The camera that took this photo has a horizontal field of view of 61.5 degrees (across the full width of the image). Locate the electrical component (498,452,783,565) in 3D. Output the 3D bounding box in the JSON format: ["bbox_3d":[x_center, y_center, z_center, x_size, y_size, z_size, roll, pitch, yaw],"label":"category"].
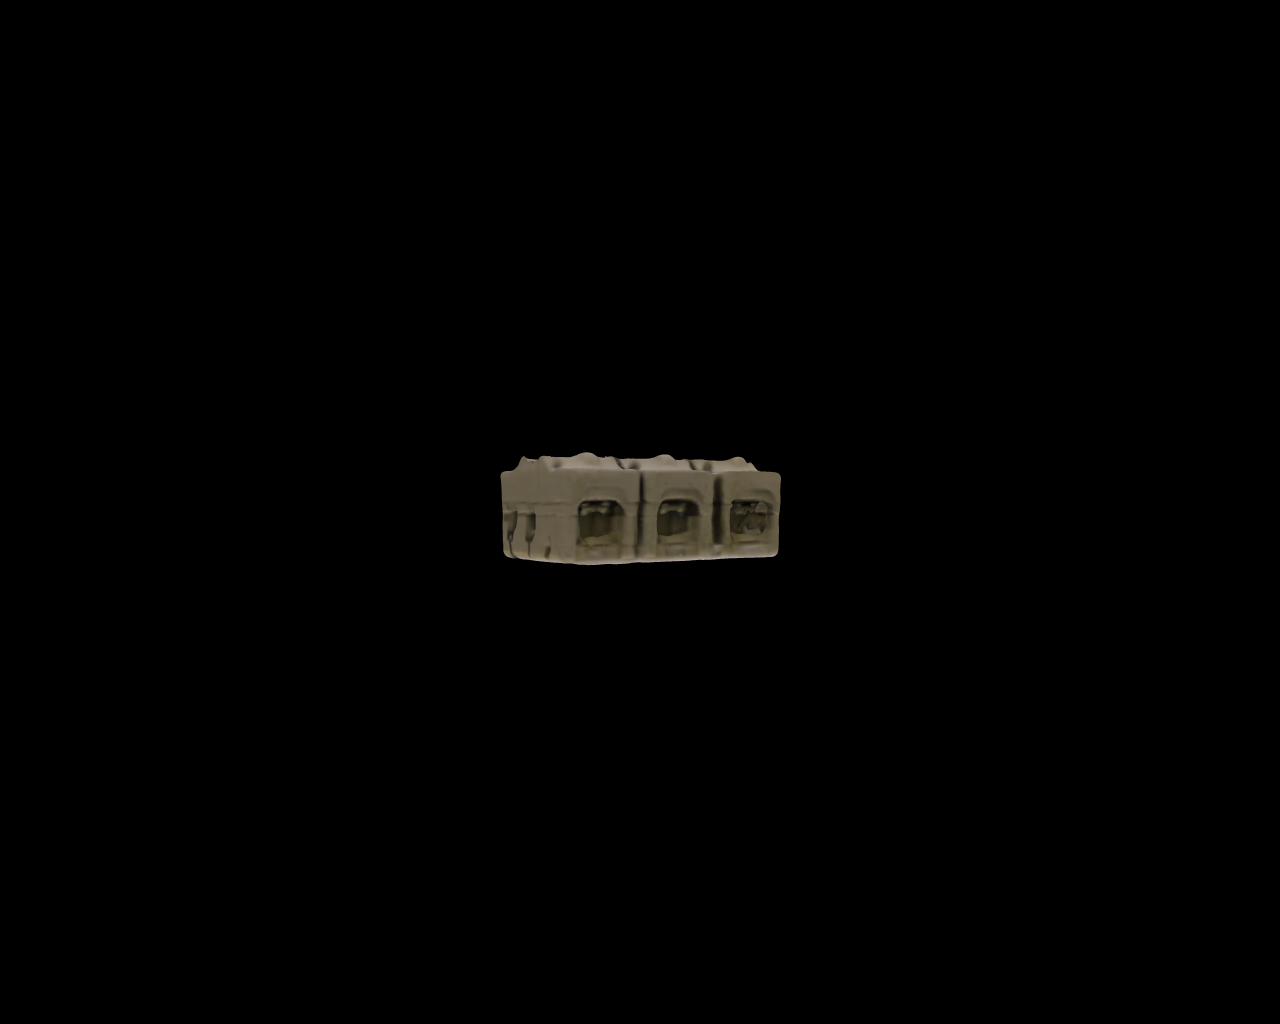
[{"bbox_3d":[0.001,-0.003,0.650,0.150,0.061,0.089,0,0,-32],"label":"electrical component"}]
